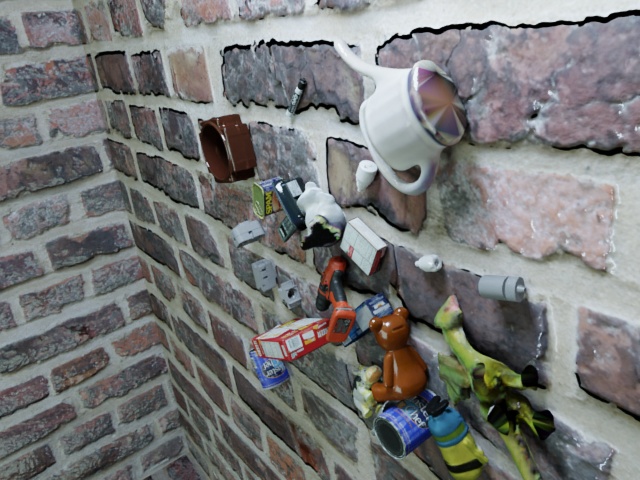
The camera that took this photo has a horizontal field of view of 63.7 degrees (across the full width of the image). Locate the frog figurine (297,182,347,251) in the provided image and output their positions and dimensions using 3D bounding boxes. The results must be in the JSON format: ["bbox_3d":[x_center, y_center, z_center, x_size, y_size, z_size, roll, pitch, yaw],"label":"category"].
[{"bbox_3d":[0.004,-0.064,1.277,0.163,0.123,0.134,-92,3,-45],"label":"frog figurine"}]

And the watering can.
[{"bbox_3d":[0.137,-0.253,0.940,0.222,0.105,0.348,-25,86,56],"label":"watering can"}]

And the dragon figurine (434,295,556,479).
[{"bbox_3d":[0.323,0.311,1.021,0.242,0.123,0.409,175,78,-74],"label":"dragon figurine"}]
